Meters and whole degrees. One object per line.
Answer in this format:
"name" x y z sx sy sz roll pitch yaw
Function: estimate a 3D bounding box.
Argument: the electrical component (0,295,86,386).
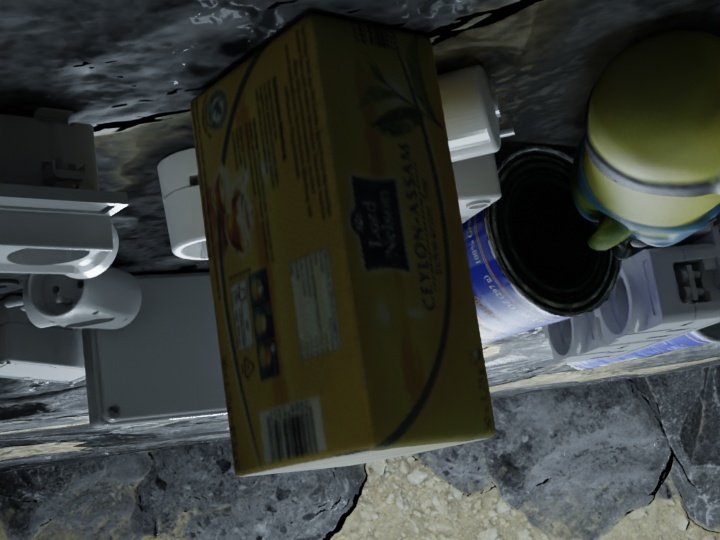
"electrical component" -0.252 0.052 0.835 0.096 0.061 0.062 11 159 -38

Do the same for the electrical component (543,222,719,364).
"electrical component" 0.184 0.002 0.772 0.060 0.105 0.186 -6 168 -13

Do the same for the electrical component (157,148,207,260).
"electrical component" -0.076 -0.034 0.563 0.055 0.047 0.055 -8 168 -2

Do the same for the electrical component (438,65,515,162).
"electrical component" 0.029 -0.067 0.493 0.078 0.040 0.040 -12 168 16

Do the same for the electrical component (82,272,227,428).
"electrical component" -0.151 0.060 0.814 0.109 0.108 0.056 -3 169 -25

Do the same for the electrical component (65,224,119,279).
"electrical component" -0.159 -0.020 0.594 0.040 0.040 0.046 -9 162 3

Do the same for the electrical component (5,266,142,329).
"electrical component" -0.203 0.018 0.735 0.079 0.043 0.077 -11 168 14

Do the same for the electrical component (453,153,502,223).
"electrical component" 0.017 -0.046 0.565 0.100 0.048 0.100 -5 169 -19

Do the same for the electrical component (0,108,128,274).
"electrical component" -0.172 -0.035 0.453 0.121 0.063 0.079 1 165 -39
